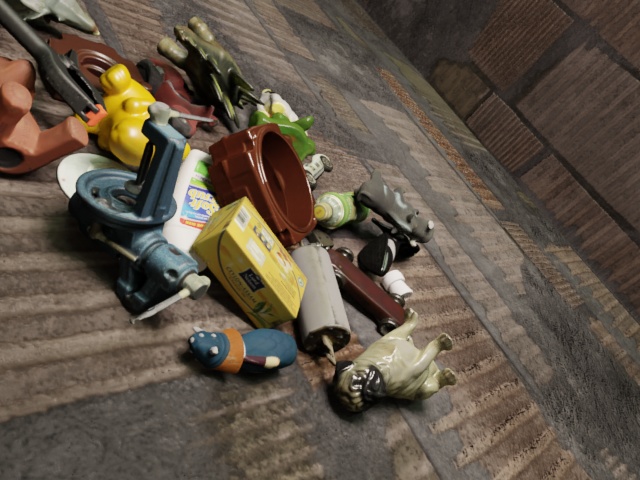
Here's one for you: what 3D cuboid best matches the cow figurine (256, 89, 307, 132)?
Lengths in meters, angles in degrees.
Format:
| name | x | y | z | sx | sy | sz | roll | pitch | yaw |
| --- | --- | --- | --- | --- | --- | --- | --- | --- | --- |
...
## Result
| name | x | y | z | sx | sy | sz | roll | pitch | yaw |
| --- | --- | --- | --- | --- | --- | --- | --- | --- | --- |
| cow figurine | -0.078 | -0.265 | 1.227 | 0.167 | 0.068 | 0.098 | 45 | 20 | -40 |

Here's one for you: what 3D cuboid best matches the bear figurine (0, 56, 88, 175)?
| name | x | y | z | sx | sy | sz | roll | pitch | yaw |
| --- | --- | --- | --- | --- | --- | --- | --- | --- | --- |
| bear figurine | -0.392 | -0.182 | 0.698 | 0.120 | 0.132 | 0.196 | 38 | 28 | -52 |

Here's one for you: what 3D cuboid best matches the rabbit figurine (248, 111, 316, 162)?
| name | x | y | z | sx | sy | sz | roll | pitch | yaw |
| --- | --- | --- | --- | --- | --- | --- | --- | --- | --- |
| rabbit figurine | -0.086 | -0.216 | 1.101 | 0.159 | 0.121 | 0.170 | -10 | 26 | -17 |

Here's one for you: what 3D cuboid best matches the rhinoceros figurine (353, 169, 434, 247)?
| name | x | y | z | sx | sy | sz | roll | pitch | yaw |
| --- | --- | --- | --- | --- | --- | --- | --- | --- | --- |
| rhinoceros figurine | 0.155 | -0.062 | 1.092 | 0.190 | 0.073 | 0.112 | 35 | 20 | -22 |

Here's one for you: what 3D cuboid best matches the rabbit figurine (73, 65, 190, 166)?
| name | x | y | z | sx | sy | sz | roll | pitch | yaw |
| --- | --- | --- | --- | --- | --- | --- | --- | --- | --- |
| rabbit figurine | -0.282 | -0.155 | 0.804 | 0.162 | 0.122 | 0.173 | 49 | 0 | -37 |

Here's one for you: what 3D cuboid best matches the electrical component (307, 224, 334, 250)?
| name | x | y | z | sx | sy | sz | roll | pitch | yaw |
| --- | --- | --- | --- | --- | --- | --- | --- | --- | --- |
| electrical component | -0.002 | -0.003 | 1.040 | 0.094 | 0.021 | 0.063 | -5 | 54 | -54 |

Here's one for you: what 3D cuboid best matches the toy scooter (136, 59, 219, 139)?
| name | x | y | z | sx | sy | sz | roll | pitch | yaw |
| --- | --- | --- | --- | --- | --- | --- | --- | --- | --- |
| toy scooter | -0.261 | -0.259 | 1.006 | 0.135 | 0.075 | 0.184 | -7 | 59 | -54 |

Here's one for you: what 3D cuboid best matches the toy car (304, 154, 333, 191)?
| name | x | y | z | sx | sy | sz | roll | pitch | yaw |
| --- | --- | --- | --- | --- | --- | --- | --- | --- | --- |
| toy car | -0.030 | -0.127 | 1.114 | 0.056 | 0.073 | 0.202 | 42 | 29 | -3 |

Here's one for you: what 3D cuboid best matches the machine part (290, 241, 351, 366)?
| name | x | y | z | sx | sy | sz | roll | pitch | yaw |
| --- | --- | --- | --- | --- | --- | --- | --- | --- | --- |
| machine part | -0.005 | 0.092 | 0.858 | 0.079 | 0.079 | 0.243 | 21 | 36 | -34 |

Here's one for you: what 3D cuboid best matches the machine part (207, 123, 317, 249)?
| name | x | y | z | sx | sy | sz | roll | pitch | yaw |
| --- | --- | --- | --- | --- | --- | --- | --- | --- | --- |
| machine part | -0.087 | -0.087 | 0.896 | 0.200 | 0.087 | 0.201 | 68 | 20 | -9 |

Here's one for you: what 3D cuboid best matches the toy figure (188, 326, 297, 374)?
| name | x | y | z | sx | sy | sz | roll | pitch | yaw |
| --- | --- | --- | --- | --- | --- | --- | --- | --- | --- |
| toy figure | -0.101 | 0.143 | 0.694 | 0.154 | 0.064 | 0.057 | 9 | 81 | -38 |

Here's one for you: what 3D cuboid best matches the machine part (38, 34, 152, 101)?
| name | x | y | z | sx | sy | sz | roll | pitch | yaw |
| --- | --- | --- | --- | --- | --- | --- | --- | --- | --- |
| machine part | -0.375 | -0.272 | 0.902 | 0.179 | 0.056 | 0.179 | 29 | 32 | -20 |

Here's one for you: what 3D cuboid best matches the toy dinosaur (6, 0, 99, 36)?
| name | x | y | z | sx | sy | sz | roll | pitch | yaw |
| --- | --- | --- | --- | --- | --- | --- | --- | --- | --- |
| toy dinosaur | -0.529 | -0.381 | 0.792 | 0.192 | 0.131 | 0.405 | 12 | 21 | 42 |

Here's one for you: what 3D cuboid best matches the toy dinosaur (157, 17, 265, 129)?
| name | x | y | z | sx | sy | sz | roll | pitch | yaw |
| --- | --- | --- | --- | --- | --- | --- | --- | --- | --- |
| toy dinosaur | -0.205 | -0.326 | 1.033 | 0.198 | 0.105 | 0.471 | 47 | 7 | 10 |

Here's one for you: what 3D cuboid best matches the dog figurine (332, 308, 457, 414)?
| name | x | y | z | sx | sy | sz | roll | pitch | yaw |
| --- | --- | --- | --- | --- | --- | --- | --- | --- | --- |
| dog figurine | 0.103 | 0.221 | 0.834 | 0.190 | 0.172 | 0.121 | -30 | 32 | -25 |

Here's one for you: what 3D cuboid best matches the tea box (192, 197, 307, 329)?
| name | x | y | z | sx | sy | sz | roll | pitch | yaw |
| --- | --- | --- | --- | --- | --- | --- | --- | --- | --- |
| tea box | -0.096 | 0.036 | 0.775 | 0.169 | 0.068 | 0.098 | 57 | 25 | -22 |

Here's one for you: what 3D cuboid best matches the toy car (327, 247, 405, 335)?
| name | x | y | z | sx | sy | sz | roll | pitch | yaw |
| --- | --- | --- | --- | --- | --- | --- | --- | --- | --- |
| toy car | 0.080 | 0.095 | 0.981 | 0.202 | 0.053 | 0.089 | 40 | 39 | -13 |

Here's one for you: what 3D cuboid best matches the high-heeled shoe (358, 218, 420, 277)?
| name | x | y | z | sx | sy | sz | roll | pitch | yaw |
| --- | --- | --- | --- | --- | --- | --- | --- | --- | --- |
| high-heeled shoe | 0.161 | 0.038 | 1.127 | 0.145 | 0.086 | 0.249 | 38 | 27 | -16 |

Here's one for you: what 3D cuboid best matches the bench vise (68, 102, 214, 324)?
| name | x | y | z | sx | sy | sz | roll | pitch | yaw |
| --- | --- | --- | --- | --- | --- | --- | --- | --- | --- |
| bench vise | -0.206 | -0.040 | 0.641 | 0.224 | 0.240 | 0.129 | 40 | 29 | 28 |
